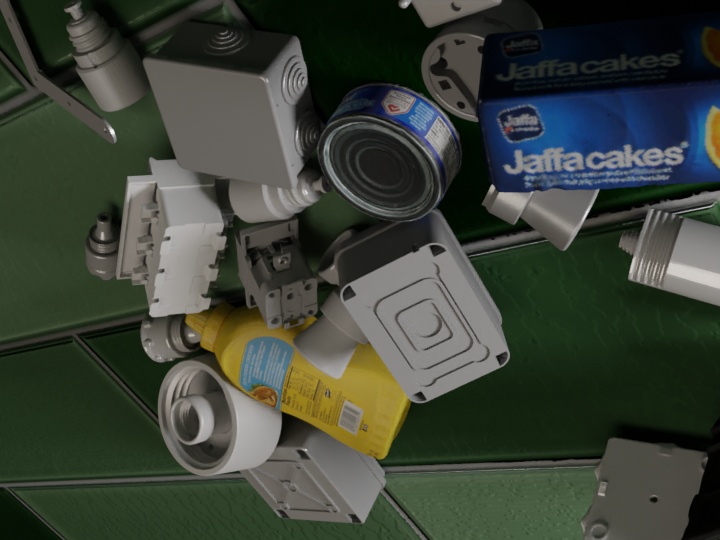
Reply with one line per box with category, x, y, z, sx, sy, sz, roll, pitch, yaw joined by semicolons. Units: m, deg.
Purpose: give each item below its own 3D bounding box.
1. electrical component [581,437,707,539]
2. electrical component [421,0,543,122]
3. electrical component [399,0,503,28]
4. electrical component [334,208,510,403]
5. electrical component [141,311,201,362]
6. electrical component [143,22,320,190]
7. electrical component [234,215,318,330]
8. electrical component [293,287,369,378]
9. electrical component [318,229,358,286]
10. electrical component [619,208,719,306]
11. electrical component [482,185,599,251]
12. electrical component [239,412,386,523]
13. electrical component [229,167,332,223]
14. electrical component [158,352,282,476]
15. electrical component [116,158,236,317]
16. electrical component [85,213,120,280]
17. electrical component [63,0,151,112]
electrical component;0.209;0.169;0.751;0.100;0.099;0.048;5;149;30
electrical component;0.067;-0.114;0.568;0.055;0.047;0.055;19;141;16
electrical component;0.030;-0.156;0.521;0.047;0.075;0.083;-9;128;41
electrical component;0.041;0.021;0.708;0.078;0.057;0.113;-27;120;12
electrical component;-0.151;0.053;0.912;0.062;0.048;0.048;-7;129;31
electrical component;-0.077;-0.105;0.675;0.100;0.048;0.099;13;140;23
electrical component;-0.059;0.004;0.767;0.081;0.042;0.063;91;156;-50
electrical component;-0.015;0.044;0.782;0.045;0.055;0.045;38;-173;-6
electrical component;0.000;0.000;0.751;0.046;0.040;0.040;37;143;-17
electrical component;0.188;-0.007;0.610;0.081;0.043;0.043;17;141;18
electrical component;0.105;-0.043;0.625;0.055;0.045;0.045;28;143;4
electrical component;-0.050;0.173;0.968;0.109;0.056;0.108;-7;129;40
electrical component;-0.052;-0.054;0.724;0.078;0.040;0.040;-4;131;37
electrical component;-0.126;0.122;0.915;0.108;0.060;0.108;5;98;39
electrical component;-0.133;-0.021;0.787;0.079;0.063;0.121;-5;148;-20
electrical component;-0.206;-0.022;0.871;0.035;0.035;0.061;23;140;10
electrical component;-0.168;-0.140;0.704;0.040;0.040;0.078;1;134;34
